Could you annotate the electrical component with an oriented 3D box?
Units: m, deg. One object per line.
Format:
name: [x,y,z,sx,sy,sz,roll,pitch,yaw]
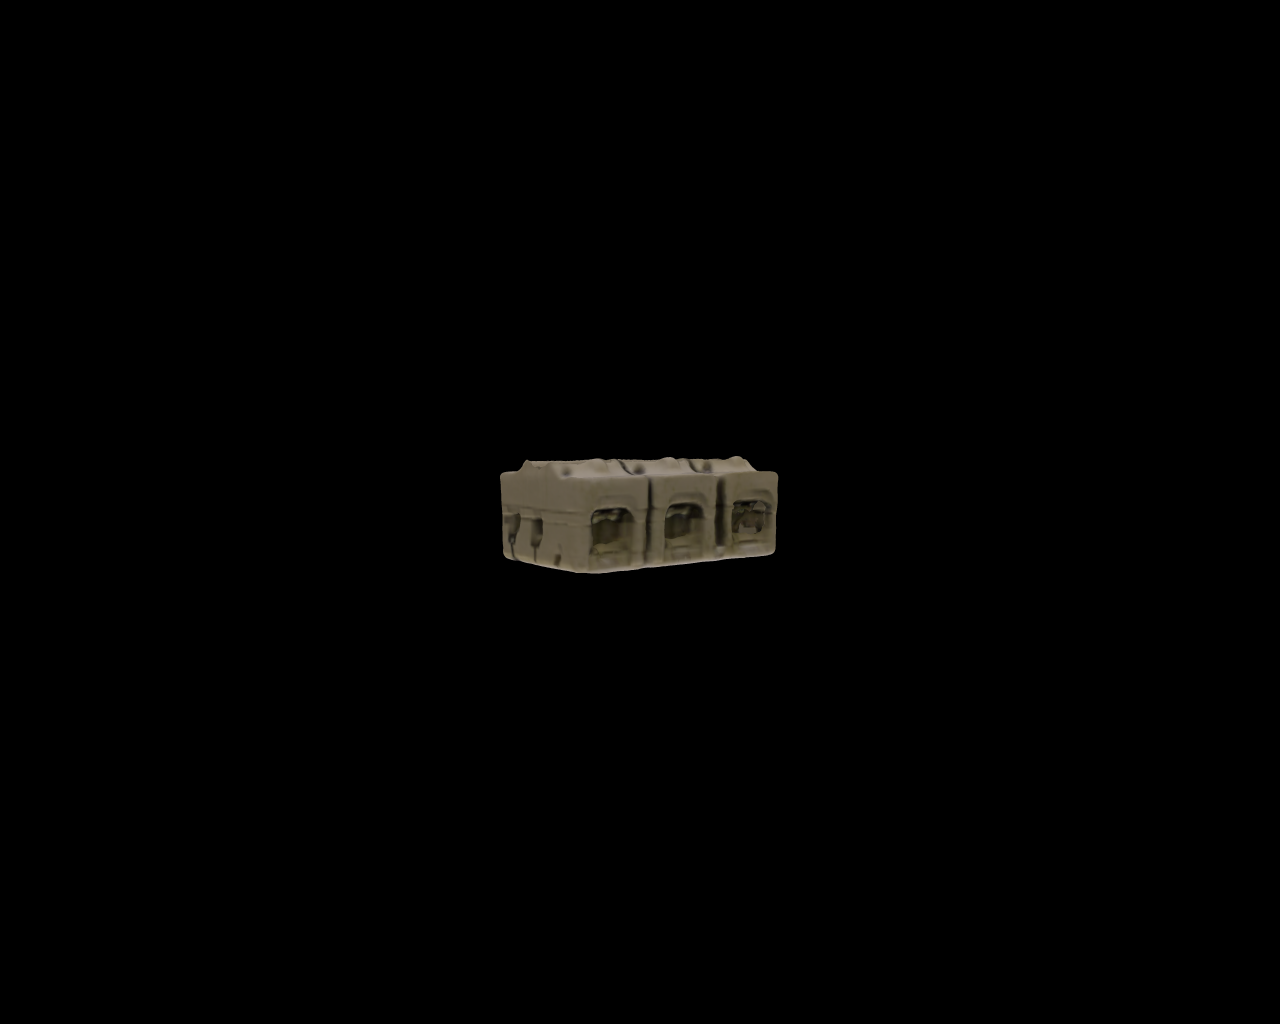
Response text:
electrical component: [0.001,-0.003,0.650,0.150,0.061,0.089,-3,5,-37]
